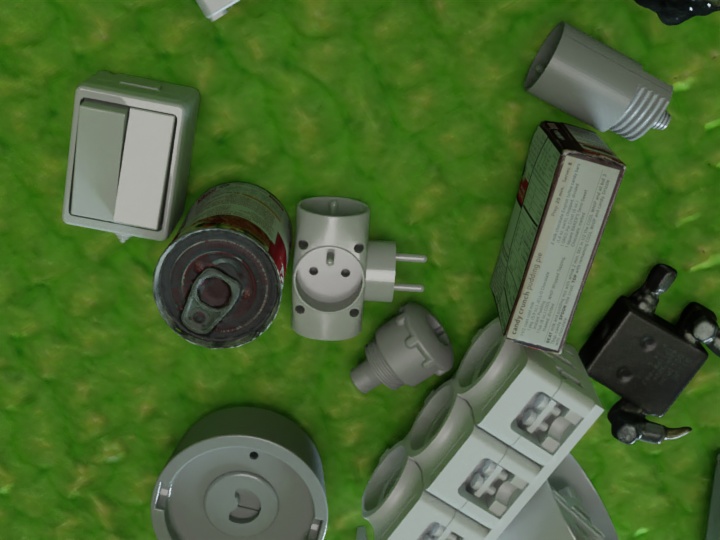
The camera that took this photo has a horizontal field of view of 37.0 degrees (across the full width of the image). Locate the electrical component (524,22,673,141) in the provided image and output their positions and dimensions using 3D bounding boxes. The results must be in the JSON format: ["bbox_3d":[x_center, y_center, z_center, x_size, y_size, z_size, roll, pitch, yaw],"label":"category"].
[{"bbox_3d":[0.138,-0.101,0.606,0.081,0.043,0.043,26,107,-8],"label":"electrical component"}]

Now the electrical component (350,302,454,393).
[{"bbox_3d":[0.023,0.053,0.660,0.062,0.048,0.048,-34,105,18],"label":"electrical component"}]

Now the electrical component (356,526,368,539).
[{"bbox_3d":[-0.005,0.219,0.718,0.064,0.042,0.081,-9,108,7],"label":"electrical component"}]

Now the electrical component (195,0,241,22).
[{"bbox_3d":[-0.064,-0.173,0.554,0.062,0.096,0.061,-28,106,10],"label":"electrical component"}]

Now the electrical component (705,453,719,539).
[{"bbox_3d":[0.266,0.159,0.694,0.079,0.044,0.077,1,109,-1],"label":"electrical component"}]

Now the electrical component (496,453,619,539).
[{"bbox_3d":[0.125,0.160,0.669,0.099,0.099,0.064,39,111,-12],"label":"electrical component"}]

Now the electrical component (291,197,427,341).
[{"bbox_3d":[0.000,0.000,0.641,0.079,0.044,0.077,4,109,-1],"label":"electrical component"}]

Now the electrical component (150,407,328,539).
[{"bbox_3d":[-0.073,0.138,0.680,0.108,0.060,0.108,0,109,0],"label":"electrical component"}]

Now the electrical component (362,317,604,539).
[{"bbox_3d":[0.069,0.105,0.653,0.062,0.089,0.150,33,106,-10],"label":"electrical component"}]

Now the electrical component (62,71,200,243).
[{"bbox_3d":[-0.132,-0.058,0.613,0.062,0.061,0.096,11,109,-3],"label":"electrical component"}]
